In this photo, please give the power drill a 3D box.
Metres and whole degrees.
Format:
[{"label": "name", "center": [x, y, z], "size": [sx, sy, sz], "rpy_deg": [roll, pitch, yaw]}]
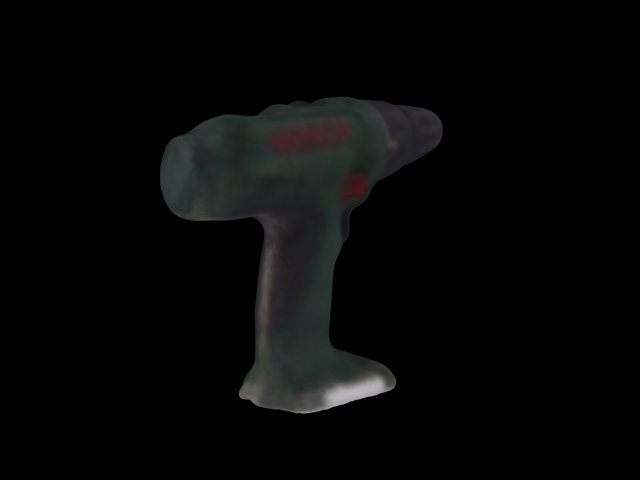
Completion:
[{"label": "power drill", "center": [0.004, 0.001, 0.400], "size": [0.230, 0.208, 0.075], "rpy_deg": [-2, 3, -40]}]
